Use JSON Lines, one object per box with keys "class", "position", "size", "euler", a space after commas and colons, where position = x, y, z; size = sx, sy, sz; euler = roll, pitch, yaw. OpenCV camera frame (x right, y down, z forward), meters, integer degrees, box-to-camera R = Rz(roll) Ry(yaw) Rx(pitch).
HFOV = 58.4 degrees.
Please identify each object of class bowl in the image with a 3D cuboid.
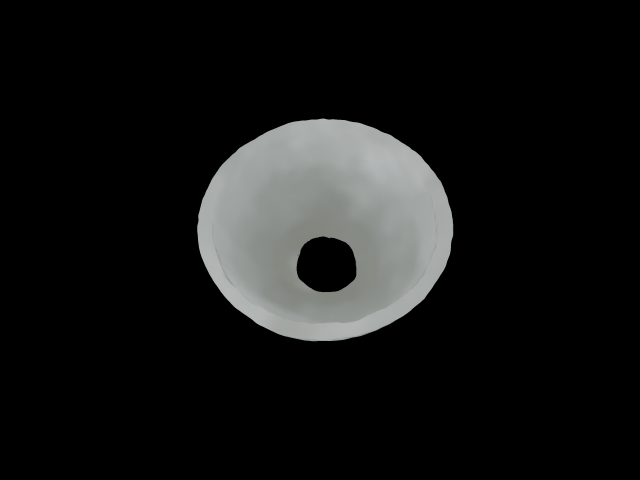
{"class": "bowl", "position": [0.004, 0.001, 0.400], "size": [0.167, 0.075, 0.167], "euler": [0, 60, 0]}
